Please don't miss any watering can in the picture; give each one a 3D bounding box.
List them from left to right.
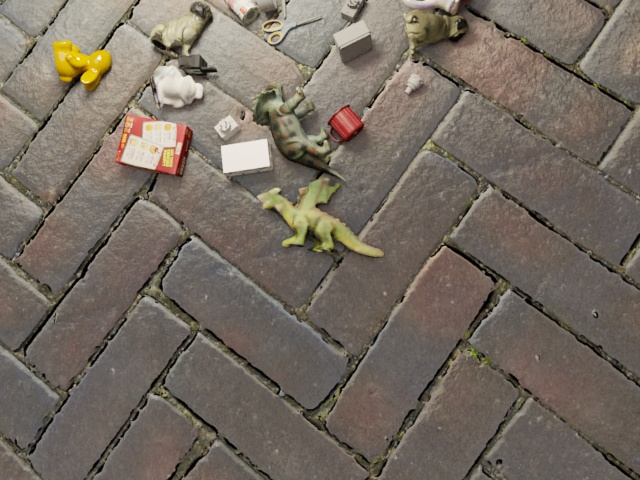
[{"bbox_3d":[0.404,-0.846,1.618,0.225,0.350,0.103,36,-8,9],"label":"watering can"}]

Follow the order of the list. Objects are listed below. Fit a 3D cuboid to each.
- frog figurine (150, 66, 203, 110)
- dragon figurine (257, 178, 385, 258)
[{"bbox_3d":[-0.469,-0.503,1.689,0.160,0.135,0.124,-15,19,-19],"label":"frog figurine"},{"bbox_3d":[0.005,-0.079,1.574,0.410,0.246,0.121,7,-14,7],"label":"dragon figurine"}]
